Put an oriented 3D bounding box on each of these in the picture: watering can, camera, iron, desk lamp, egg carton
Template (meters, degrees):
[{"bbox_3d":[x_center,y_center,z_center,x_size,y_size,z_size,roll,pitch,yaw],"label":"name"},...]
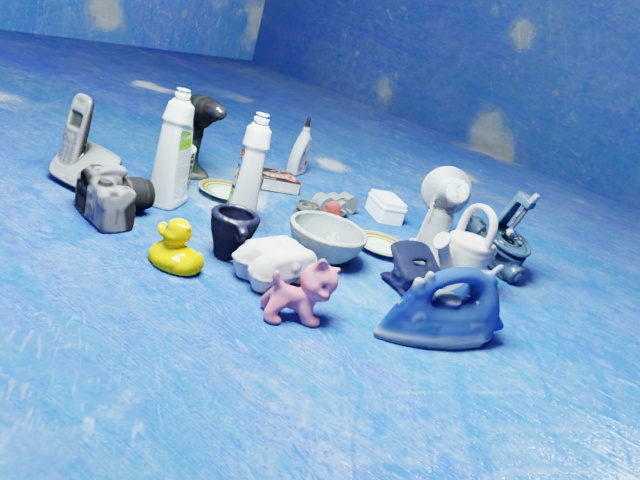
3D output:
[{"bbox_3d":[0.312,0.017,1.210,0.100,0.194,0.173,30,26,30],"label":"watering can"},{"bbox_3d":[-0.382,-0.090,1.101,0.137,0.101,0.142,-6,31,-44],"label":"camera"},{"bbox_3d":[0.218,0.105,1.005,0.259,0.141,0.118,2,26,-33],"label":"iron"},{"bbox_3d":[0.290,-0.060,1.353,0.118,0.213,0.203,16,22,0],"label":"desk lamp"},{"bbox_3d":[-0.079,0.043,1.040,0.151,0.069,0.107,-8,33,-46],"label":"egg carton"}]

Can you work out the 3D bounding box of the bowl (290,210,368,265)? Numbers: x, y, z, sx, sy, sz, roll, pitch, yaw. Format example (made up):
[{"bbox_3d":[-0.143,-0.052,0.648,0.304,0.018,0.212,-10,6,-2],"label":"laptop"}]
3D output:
[{"bbox_3d":[0.011,0.004,1.188,0.167,0.075,0.167,14,22,-6],"label":"bowl"}]

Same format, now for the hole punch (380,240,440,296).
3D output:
[{"bbox_3d":[0.196,0.059,1.166,0.109,0.091,0.100,1,27,-33],"label":"hole punch"}]

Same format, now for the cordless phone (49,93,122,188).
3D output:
[{"bbox_3d":[-0.473,-0.196,1.175,0.147,0.185,0.094,24,23,18],"label":"cordless phone"}]

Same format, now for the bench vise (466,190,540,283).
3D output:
[{"bbox_3d":[0.425,-0.032,1.374,0.206,0.220,0.122,30,26,30],"label":"bench vise"}]

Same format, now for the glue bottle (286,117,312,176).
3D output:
[{"bbox_3d":[-0.051,-0.276,1.678,0.037,0.173,0.078,24,23,18],"label":"glue bottle"}]

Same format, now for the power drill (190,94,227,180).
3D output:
[{"bbox_3d":[-0.303,-0.262,1.423,0.076,0.208,0.228,-1,28,-36],"label":"power drill"}]

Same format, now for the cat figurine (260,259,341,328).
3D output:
[{"bbox_3d":[-0.024,0.076,0.935,0.128,0.118,0.067,7,24,-23],"label":"cat figurine"}]

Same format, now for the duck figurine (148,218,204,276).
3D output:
[{"bbox_3d":[-0.243,0.007,0.989,0.104,0.086,0.078,25,23,20],"label":"duck figurine"}]

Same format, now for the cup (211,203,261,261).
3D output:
[{"bbox_3d":[-0.160,-0.004,1.061,0.092,0.095,0.117,5,25,-26],"label":"cup"}]

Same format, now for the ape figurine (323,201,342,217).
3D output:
[{"bbox_3d":[0.023,-0.046,1.292,0.076,0.092,0.078,24,23,19],"label":"ape figurine"}]
